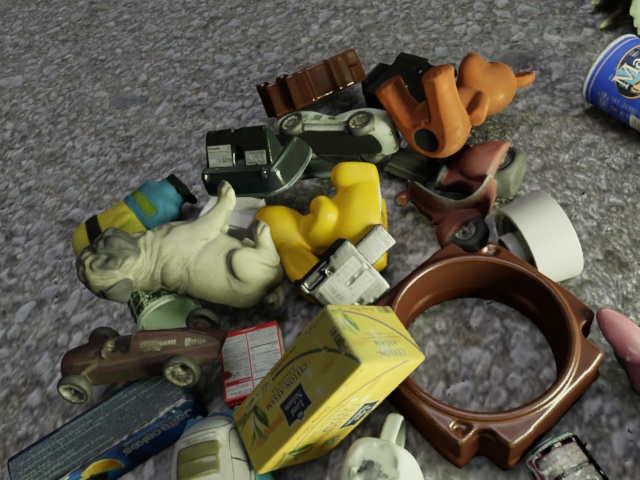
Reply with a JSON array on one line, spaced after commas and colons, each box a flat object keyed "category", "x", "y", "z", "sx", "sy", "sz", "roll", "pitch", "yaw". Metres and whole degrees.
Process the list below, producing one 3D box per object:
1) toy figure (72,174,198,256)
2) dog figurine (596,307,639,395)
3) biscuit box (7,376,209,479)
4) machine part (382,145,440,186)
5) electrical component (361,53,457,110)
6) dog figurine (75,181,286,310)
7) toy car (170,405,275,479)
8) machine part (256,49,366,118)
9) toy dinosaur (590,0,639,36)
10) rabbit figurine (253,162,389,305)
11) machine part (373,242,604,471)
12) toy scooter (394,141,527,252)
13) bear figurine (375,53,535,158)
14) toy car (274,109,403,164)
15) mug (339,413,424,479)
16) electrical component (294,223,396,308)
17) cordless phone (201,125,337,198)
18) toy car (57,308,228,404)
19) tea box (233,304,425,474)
[{"category": "toy figure", "x": -0.269, "y": -0.025, "z": 0.778, "sx": 0.180, "sy": 0.082, "sz": 0.089, "roll": -43, "pitch": 43, "yaw": -14}, {"category": "dog figurine", "x": 0.332, "y": 0.136, "z": 0.446, "sx": 0.108, "sy": 0.191, "sz": 0.219, "roll": -24, "pitch": 66, "yaw": 3}, {"category": "biscuit box", "x": -0.227, "y": 0.217, "z": 0.588, "sx": 0.203, "sy": 0.059, "sz": 0.063, "roll": -31, "pitch": 50, "yaw": -10}, {"category": "machine part", "x": 0.156, "y": -0.134, "z": 0.786, "sx": 0.084, "sy": 0.039, "sz": 0.139, "roll": 27, "pitch": 64, "yaw": 35}, {"category": "electrical component", "x": 0.135, "y": -0.239, "z": 0.860, "sx": 0.134, "sy": 0.058, "sz": 0.115, "roll": 25, "pitch": 60, "yaw": 29}, {"category": "dog figurine", "x": -0.153, "y": 0.043, "z": 0.610, "sx": 0.190, "sy": 0.121, "sz": 0.172, "roll": -32, "pitch": 64, "yaw": -30}, {"category": "toy car", "x": -0.097, "y": 0.232, "z": 0.519, "sx": 0.109, "sy": 0.102, "sz": 0.162, "roll": -14, "pitch": 53, "yaw": 2}, {"category": "machine part", "x": -0.015, "y": -0.249, "z": 0.854, "sx": 0.179, "sy": 0.056, "sz": 0.179, "roll": -20, "pitch": 17, "yaw": 6}, {"category": "toy dinosaur", "x": 0.601, "y": -0.335, "z": 0.790, "sx": 0.192, "sy": 0.131, "sz": 0.405, "roll": -42, "pitch": 58, "yaw": -4}, {"category": "rabbit figurine", "x": -0.001, "y": -0.002, "z": 0.679, "sx": 0.173, "sy": 0.121, "sz": 0.162, "roll": -1, "pitch": 68, "yaw": 10}, {"category": "machine part", "x": 0.162, "y": 0.111, "z": 0.560, "sx": 0.201, "sy": 0.087, "sz": 0.202, "roll": -37, "pitch": 55, "yaw": -16}, {"category": "toy scooter", "x": 0.178, "y": -0.066, "z": 0.705, "sx": 0.135, "sy": 0.075, "sz": 0.184, "roll": 21, "pitch": 64, "yaw": 31}, {"category": "bear figurine", "x": 0.190, "y": -0.201, "z": 0.720, "sx": 0.196, "sy": 0.131, "sz": 0.120, "roll": -45, "pitch": 28, "yaw": -23}, {"category": "toy car", "x": 0.022, "y": -0.154, "z": 0.793, "sx": 0.202, "sy": 0.073, "sz": 0.056, "roll": 7, "pitch": 58, "yaw": 32}, {"category": "mug", "x": 0.060, "y": 0.212, "z": 0.492, "sx": 0.081, "sy": 0.107, "sz": 0.109, "roll": 16, "pitch": 60, "yaw": 23}, {"category": "electrical component", "x": 0.038, "y": 0.034, "z": 0.587, "sx": 0.119, "sy": 0.074, "sz": 0.048, "roll": -40, "pitch": 9, "yaw": -5}, {"category": "cordless phone", "x": -0.059, "y": -0.105, "z": 0.756, "sx": 0.147, "sy": 0.184, "sz": 0.088, "roll": 2, "pitch": 95, "yaw": 34}, {"category": "toy car", "x": -0.198, "y": 0.123, "z": 0.589, "sx": 0.202, "sy": 0.053, "sz": 0.089, "roll": -13, "pitch": 28, "yaw": 19}, {"category": "tea box", "x": 0.005, "y": 0.140, "z": 0.510, "sx": 0.169, "sy": 0.098, "sz": 0.068, "roll": -54, "pitch": 51, "yaw": 26}]
